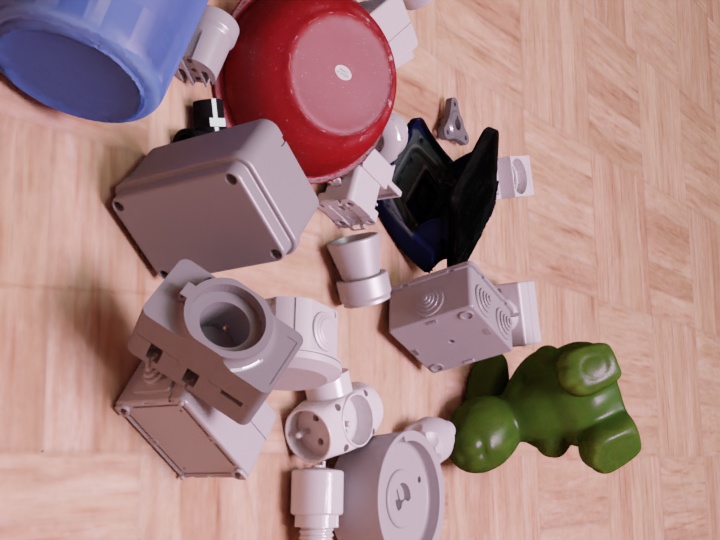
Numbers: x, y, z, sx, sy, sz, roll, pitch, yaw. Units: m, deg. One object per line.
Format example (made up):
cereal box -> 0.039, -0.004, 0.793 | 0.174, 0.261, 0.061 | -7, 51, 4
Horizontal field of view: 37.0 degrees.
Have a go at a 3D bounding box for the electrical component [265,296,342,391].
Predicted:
electrical component -> -0.053, 0.055, 0.778 | 0.080, 0.080, 0.051 | 29, 55, -50

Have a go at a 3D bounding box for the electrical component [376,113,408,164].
electrical component -> 0.023, -0.121, 0.958 | 0.062, 0.048, 0.048 | -39, 116, -59

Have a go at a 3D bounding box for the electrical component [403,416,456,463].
electrical component -> 0.065, 0.152, 0.965 | 0.062, 0.043, 0.043 | -18, 99, -57

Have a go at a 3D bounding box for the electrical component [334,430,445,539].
electrical component -> 0.017, 0.185, 0.871 | 0.108, 0.060, 0.108 | 17, 70, -56

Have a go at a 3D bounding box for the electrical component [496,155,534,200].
electrical component -> 0.139, -0.093, 1.104 | 0.081, 0.064, 0.042 | -10, 93, -56

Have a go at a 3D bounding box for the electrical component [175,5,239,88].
electrical component -> -0.112, -0.159, 0.769 | 0.040, 0.040, 0.046 | 42, 55, -44

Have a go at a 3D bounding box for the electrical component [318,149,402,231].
electrical component -> -0.006, -0.071, 0.907 | 0.081, 0.042, 0.063 | 40, 55, -44

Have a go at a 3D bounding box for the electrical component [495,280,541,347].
electrical component -> 0.146, 0.047, 1.102 | 0.077, 0.047, 0.065 | -4, 87, -56

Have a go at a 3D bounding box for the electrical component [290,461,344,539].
electrical component -> -0.033, 0.184, 0.816 | 0.040, 0.040, 0.078 | 18, 69, -54

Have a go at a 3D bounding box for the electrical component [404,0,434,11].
electrical component -> 0.047, -0.303, 1.028 | 0.077, 0.043, 0.079 | 52, 45, -37

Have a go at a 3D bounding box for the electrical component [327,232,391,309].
electrical component -> 0.000, 0.000, 0.897 | 0.045, 0.045, 0.055 | -26, 106, -55

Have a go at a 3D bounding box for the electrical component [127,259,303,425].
electrical component -> -0.087, 0.042, 0.650 | 0.089, 0.055, 0.050 | 34, 51, -1

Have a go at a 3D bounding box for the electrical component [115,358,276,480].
electrical component -> -0.108, 0.085, 0.705 | 0.096, 0.062, 0.061 | 57, 41, -33

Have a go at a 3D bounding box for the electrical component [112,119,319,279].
electrical component -> -0.095, -0.043, 0.704 | 0.078, 0.113, 0.057 | 61, 36, -29

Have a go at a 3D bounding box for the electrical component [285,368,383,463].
electrical component -> -0.023, 0.101, 0.844 | 0.077, 0.044, 0.079 | -19, 99, -56

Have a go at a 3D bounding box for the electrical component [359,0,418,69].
electrical component -> 0.000, -0.190, 0.920 | 0.096, 0.062, 0.061 | -50, 124, -48

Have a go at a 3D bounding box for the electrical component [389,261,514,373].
electrical component -> 0.081, 0.045, 0.963 | 0.100, 0.100, 0.048 | 45, 36, -42
